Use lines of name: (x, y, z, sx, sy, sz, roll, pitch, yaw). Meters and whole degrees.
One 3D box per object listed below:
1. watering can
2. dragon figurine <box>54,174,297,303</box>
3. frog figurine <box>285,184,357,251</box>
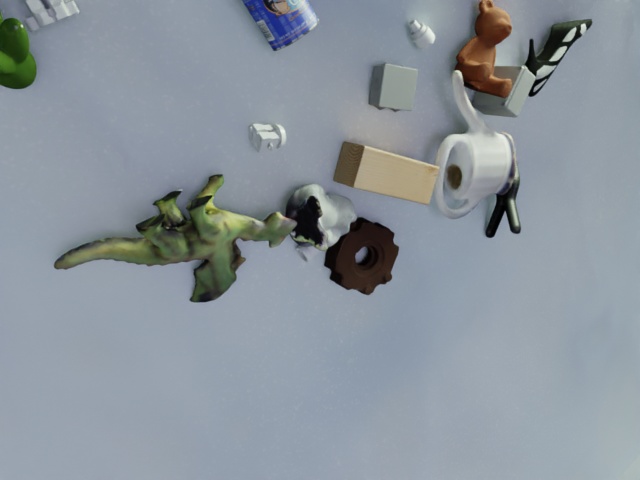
watering can: (0.367, -0.216, 1.213, 0.225, 0.105, 0.342, -7, 112, -28)
dragon figurine: (-0.239, 0.029, 0.963, 0.412, 0.124, 0.238, -26, 123, -11)
frog figurine: (0.003, -0.054, 1.080, 0.137, 0.121, 0.162, 62, 31, -6)
